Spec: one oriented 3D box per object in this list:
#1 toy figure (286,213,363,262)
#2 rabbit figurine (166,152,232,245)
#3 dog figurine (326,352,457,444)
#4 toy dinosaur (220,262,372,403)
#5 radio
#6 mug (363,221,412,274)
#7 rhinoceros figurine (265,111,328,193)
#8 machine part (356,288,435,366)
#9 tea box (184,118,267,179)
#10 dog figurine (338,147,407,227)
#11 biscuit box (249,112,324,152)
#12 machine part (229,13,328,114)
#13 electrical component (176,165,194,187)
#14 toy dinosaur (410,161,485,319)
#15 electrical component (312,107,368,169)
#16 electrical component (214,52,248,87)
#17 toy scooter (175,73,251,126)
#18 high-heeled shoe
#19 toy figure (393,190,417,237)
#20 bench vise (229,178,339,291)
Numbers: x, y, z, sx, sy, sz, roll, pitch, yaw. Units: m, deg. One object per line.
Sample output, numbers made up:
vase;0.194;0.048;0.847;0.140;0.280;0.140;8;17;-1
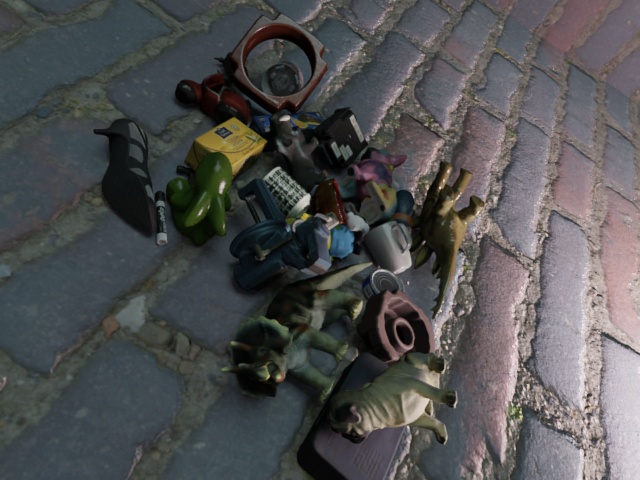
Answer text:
toy figure;-0.002;0.001;1.103;0.180;0.089;0.082;5;68;-30
rabbit figurine;-0.216;-0.081;0.983;0.121;0.170;0.159;13;48;-20
dog figurine;0.102;0.241;0.865;0.191;0.121;0.172;4;14;-5
toy dinosaur;-0.034;0.141;0.950;0.192;0.131;0.405;21;34;4
radio;0.067;0.307;0.899;0.131;0.073;0.229;36;43;2
mug;0.162;0.017;1.175;0.081;0.109;0.107;-15;76;-46
rhinoceros figurine;-0.059;-0.192;1.196;0.112;0.073;0.190;-19;88;-48
machine part;0.149;0.183;1.030;0.179;0.056;0.179;26;48;-33
tea box;-0.196;-0.187;1.137;0.098;0.068;0.170;36;35;-1
dog figurine;0.146;-0.136;1.288;0.191;0.108;0.219;49;44;14
biscuit box;-0.075;-0.262;1.291;0.202;0.062;0.059;-15;62;-38
machine part;-0.099;-0.417;1.292;0.201;0.087;0.201;36;85;-5
electrical component;-0.249;-0.123;1.103;0.094;0.021;0.063;12;49;-21
toy dinosaur;0.276;-0.028;1.199;0.105;0.198;0.471;21;36;-2
electrical component;0.044;-0.239;1.299;0.134;0.058;0.114;-47;121;-33
electrical component;-0.224;-0.431;1.361;0.078;0.045;0.102;26;40;-51
toy scooter;-0.232;-0.332;1.252;0.184;0.075;0.135;30;43;1
high-heeled shoe;-0.349;-0.125;1.036;0.248;0.086;0.145;64;18;4
toy figure;0.195;-0.055;1.279;0.057;0.064;0.154;48;39;-31
bench vise;-0.086;-0.027;0.992;0.128;0.223;0.241;14;43;-57
